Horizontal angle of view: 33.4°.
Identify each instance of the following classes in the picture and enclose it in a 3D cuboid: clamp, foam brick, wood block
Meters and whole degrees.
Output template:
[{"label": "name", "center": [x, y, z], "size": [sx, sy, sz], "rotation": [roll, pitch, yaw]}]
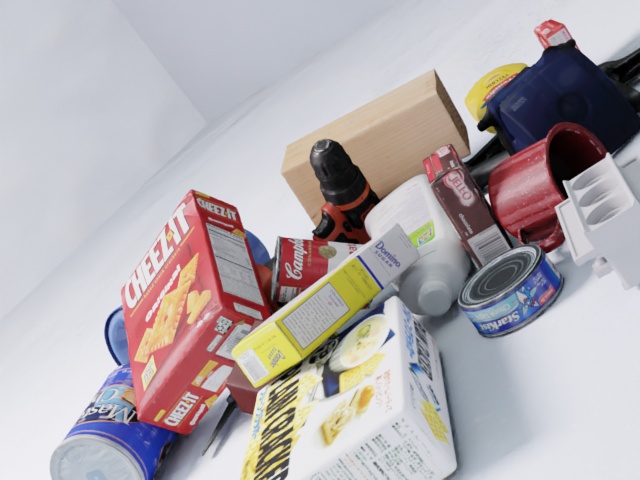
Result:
[{"label": "clamp", "center": [0.316, -0.167, 1.171], "size": [0.210, 0.036, 0.164], "rotation": [-23, 21, 53]}, {"label": "clamp", "center": [0.175, -0.071, 1.214], "size": [0.171, 0.039, 0.120], "rotation": [-40, 8, 3]}, {"label": "foam brick", "center": [-0.045, 0.123, 1.004], "size": [0.051, 0.053, 0.078], "rotation": [7, 53, 25]}, {"label": "wood block", "center": [0.067, -0.108, 1.277], "size": [0.206, 0.090, 0.090], "rotation": [-26, 23, 17]}]

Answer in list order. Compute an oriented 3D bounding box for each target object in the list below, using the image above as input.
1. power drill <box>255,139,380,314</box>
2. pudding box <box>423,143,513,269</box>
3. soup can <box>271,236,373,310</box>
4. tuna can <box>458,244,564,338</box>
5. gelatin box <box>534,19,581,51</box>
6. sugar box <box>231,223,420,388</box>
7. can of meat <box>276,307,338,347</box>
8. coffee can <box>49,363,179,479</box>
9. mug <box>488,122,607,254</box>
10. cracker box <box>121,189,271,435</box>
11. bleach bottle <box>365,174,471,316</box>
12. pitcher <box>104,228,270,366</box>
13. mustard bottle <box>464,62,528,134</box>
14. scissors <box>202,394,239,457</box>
[{"label": "power drill", "center": [-0.008, 0.001, 1.192], "size": [0.187, 0.184, 0.057], "rotation": [-47, 45, -14]}, {"label": "pudding box", "center": [0.141, -0.028, 1.003], "size": [0.039, 0.113, 0.090], "rotation": [-29, 16, 11]}, {"label": "soup can", "center": [0.003, 0.034, 1.095], "size": [0.102, 0.068, 0.068], "rotation": [6, 14, -5]}, {"label": "tuna can", "center": [0.159, 0.042, 0.898], "size": [0.086, 0.033, 0.086], "rotation": [-35, 14, 10]}, {"label": "gelatin box", "center": [0.296, -0.221, 1.284], "size": [0.030, 0.089, 0.073], "rotation": [-34, 14, 10]}, {"label": "sugar box", "center": [0.007, 0.058, 0.959], "size": [0.175, 0.048, 0.093], "rotation": [-35, -1, -37]}, {"label": "can of meat", "center": [-0.037, 0.118, 1.101], "size": [0.083, 0.057, 0.102], "rotation": [-46, 16, -22]}, {"label": "coffee can", "center": [-0.210, 0.211, 1.136], "size": [0.103, 0.103, 0.140], "rotation": [-31, 15, 26]}, {"label": "mug", "center": [0.204, -0.037, 0.952], "size": [0.082, 0.093, 0.117], "rotation": [-29, 41, 49]}, {"label": "cracker box", "center": [-0.139, 0.072, 1.136], "size": [0.164, 0.072, 0.214], "rotation": [-52, 33, 22]}, {"label": "bleach bottle", "center": [0.099, 0.015, 1.079], "size": [0.103, 0.068, 0.251], "rotation": [-41, 16, 15]}, {"label": "pitcher", "center": [-0.160, 0.072, 1.389], "size": [0.149, 0.145, 0.242], "rotation": [-25, 16, 38]}, {"label": "mustard bottle", "center": [0.241, -0.174, 1.340], "size": [0.096, 0.058, 0.191], "rotation": [-31, 15, 8]}, {"label": "scissors", "center": [-0.099, 0.171, 1.164], "size": [0.096, 0.016, 0.201], "rotation": [-25, 18, 45]}]
